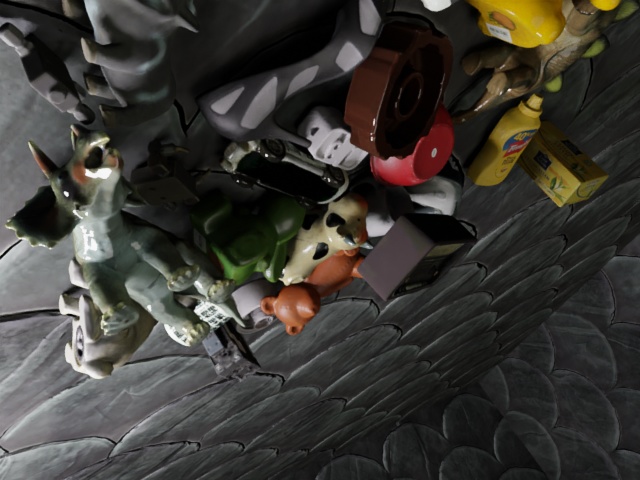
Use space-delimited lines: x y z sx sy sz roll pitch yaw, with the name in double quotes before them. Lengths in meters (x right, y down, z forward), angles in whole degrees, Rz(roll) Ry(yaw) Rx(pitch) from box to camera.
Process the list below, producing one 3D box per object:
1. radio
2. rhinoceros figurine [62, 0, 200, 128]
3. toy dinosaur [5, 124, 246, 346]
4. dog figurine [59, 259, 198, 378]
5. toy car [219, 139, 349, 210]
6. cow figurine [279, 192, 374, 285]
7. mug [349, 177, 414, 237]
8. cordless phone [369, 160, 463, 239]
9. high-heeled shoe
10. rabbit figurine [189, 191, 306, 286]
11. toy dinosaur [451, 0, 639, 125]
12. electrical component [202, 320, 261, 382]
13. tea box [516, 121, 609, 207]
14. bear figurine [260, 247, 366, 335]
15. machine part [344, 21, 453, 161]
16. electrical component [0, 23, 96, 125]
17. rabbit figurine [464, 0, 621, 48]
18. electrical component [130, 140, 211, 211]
"radio" 0.166 0.025 0.891 0.131 0.073 0.229 -52 156 22
"rhinoceros figurine" -0.159 -0.184 0.473 0.112 0.073 0.190 -15 146 -28
"toy dinosaur" -0.211 0.022 0.644 0.131 0.192 0.404 -40 161 -9
"dog figurine" -0.240 0.105 0.739 0.190 0.172 0.121 2 146 -37
"toy car" -0.043 -0.094 0.727 0.201 0.056 0.073 17 138 -44
"cow figurine" -0.002 -0.003 0.851 0.195 0.127 0.085 -43 152 21
"mug" 0.086 -0.052 0.908 0.107 0.081 0.109 -22 122 41
"cordless phone" 0.156 -0.067 0.967 0.184 0.089 0.146 -19 150 -6
"high-heeled shoe" -0.029 -0.215 0.596 0.145 0.086 0.248 24 102 -20
"rabbit figurine" -0.084 -0.003 0.783 0.170 0.121 0.158 -34 148 -30
"toy dinosaur" 0.365 -0.322 0.770 0.198 0.105 0.471 -7 151 -51
"electrical component" -0.174 0.192 0.983 0.058 0.115 0.134 -36 151 -4
"tea box" 0.453 -0.151 1.039 0.098 0.170 0.068 -16 146 -32
"bear figurine" 0.001 0.080 0.945 0.196 0.132 0.120 -49 120 -18
"machine part" 0.100 -0.186 0.681 0.179 0.056 0.179 -39 144 -36
"electrical component" -0.236 -0.143 0.467 0.021 0.063 0.094 -34 150 1
"rabbit figurine" 0.278 -0.329 0.643 0.121 0.163 0.173 32 94 -46
"electrical component" -0.181 -0.076 0.650 0.078 0.045 0.102 -11 154 19
